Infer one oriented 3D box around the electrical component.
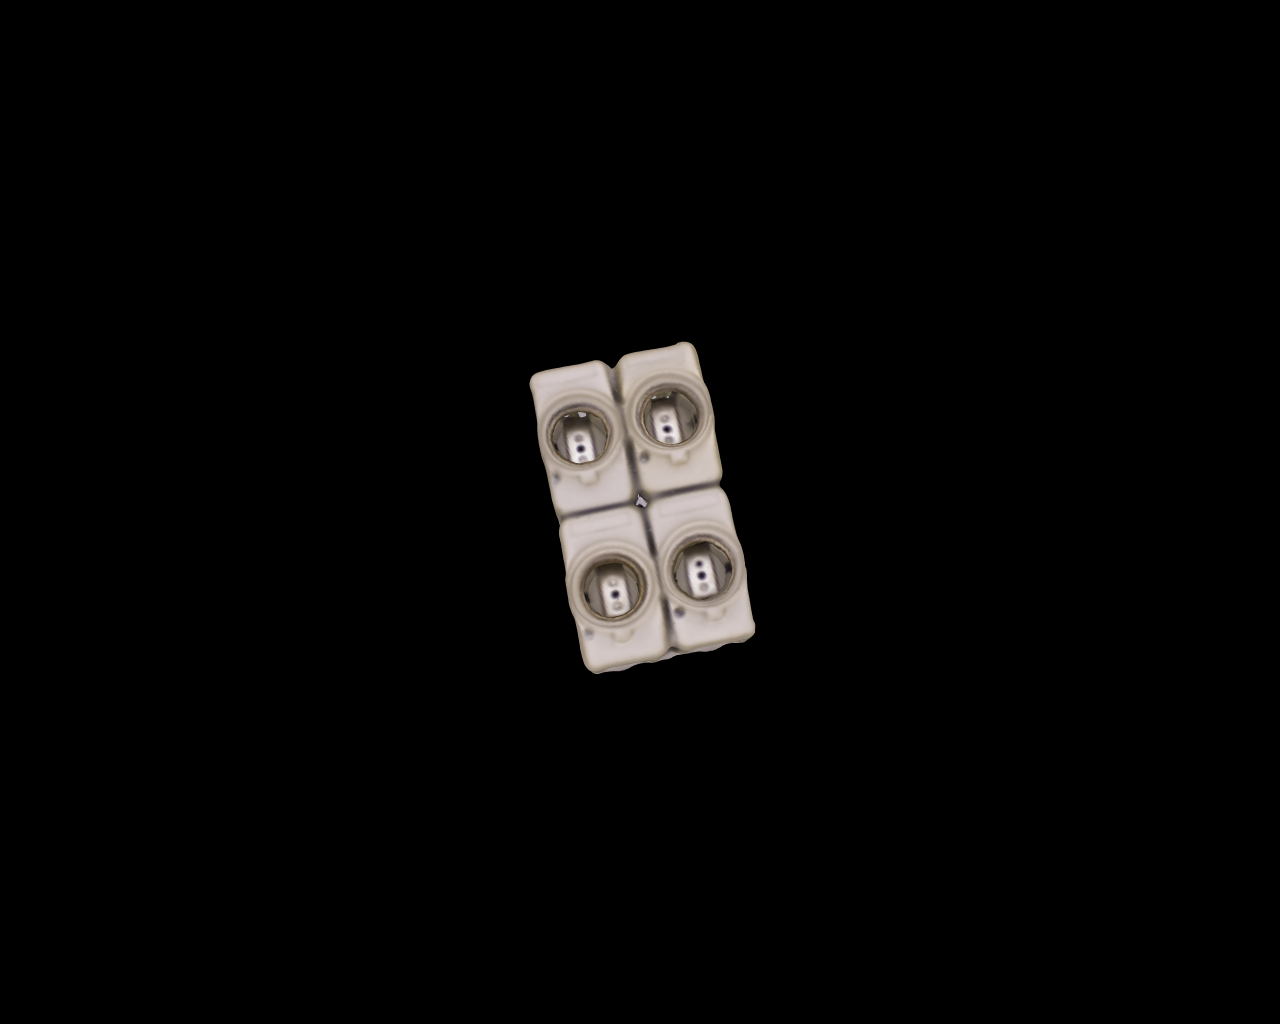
[{"bbox_3d":[0.001,-0.003,0.650,0.105,0.186,0.060,-11,-11,-2],"label":"electrical component"}]
